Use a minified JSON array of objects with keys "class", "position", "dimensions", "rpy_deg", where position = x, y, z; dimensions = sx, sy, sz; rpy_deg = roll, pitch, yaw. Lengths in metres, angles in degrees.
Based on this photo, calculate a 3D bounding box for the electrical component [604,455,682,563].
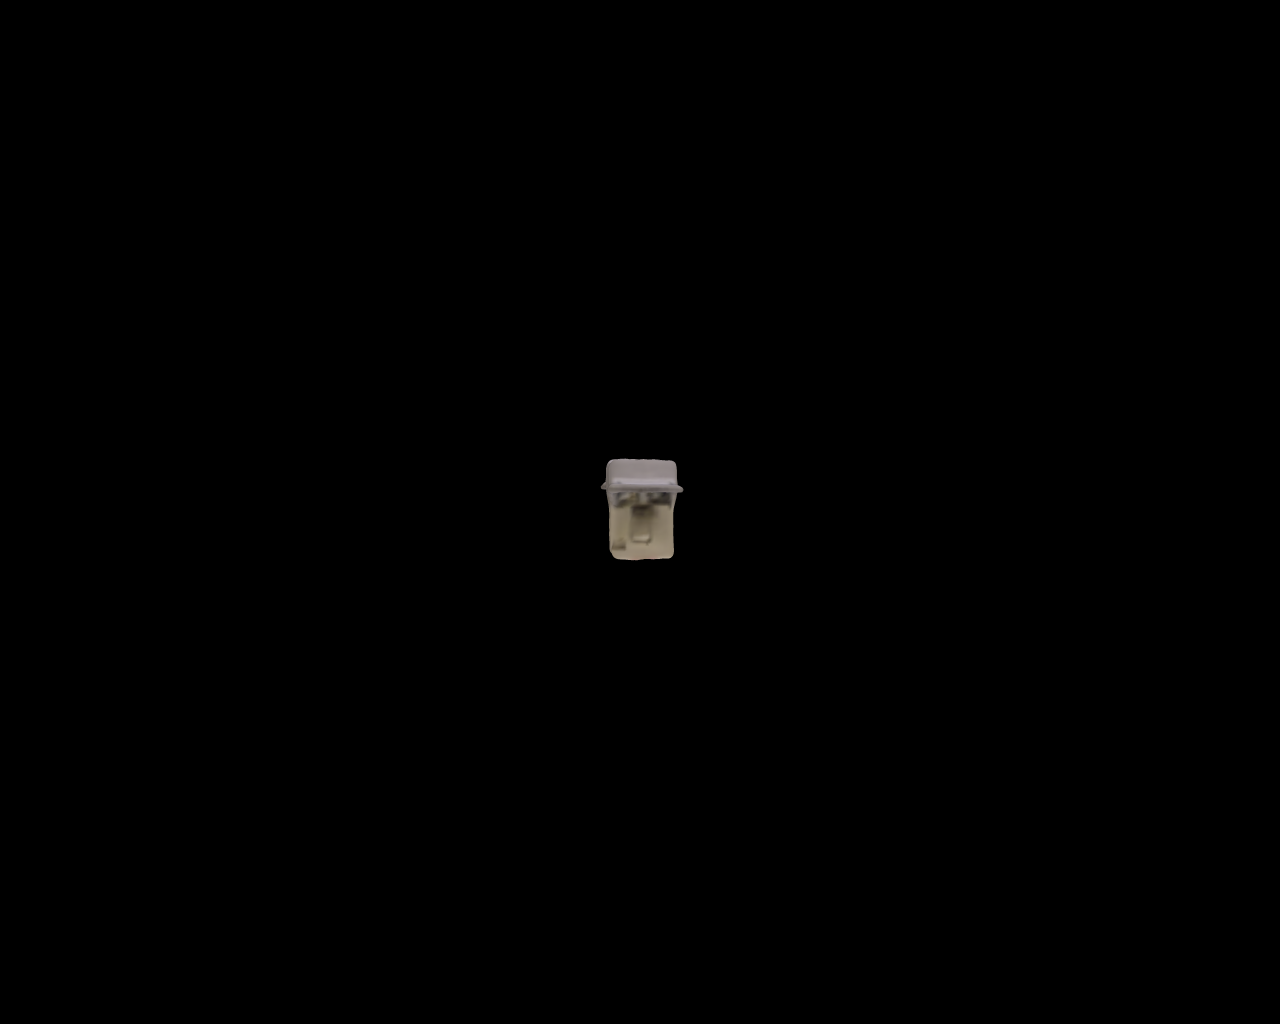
[{"class":"electrical component","position":[0.001,-0.003,0.650],"dimensions":[0.042,0.063,0.081],"rpy_deg":[0,2,-4]}]
